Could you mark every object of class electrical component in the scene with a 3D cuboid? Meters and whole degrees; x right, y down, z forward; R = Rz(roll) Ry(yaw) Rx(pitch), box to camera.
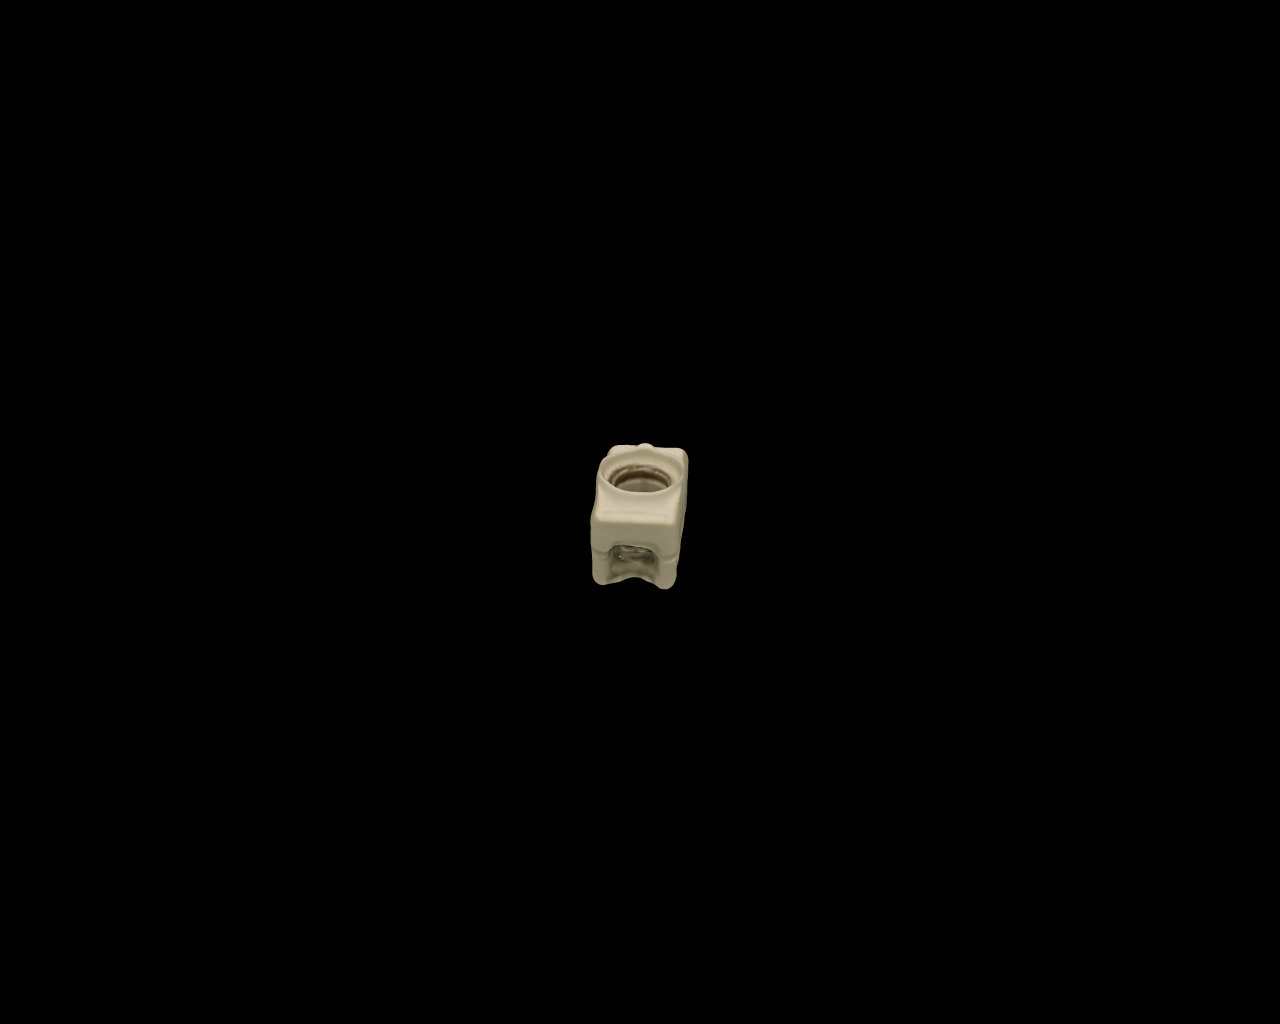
[{"bbox_3d":[0.001,-0.003,0.650,0.050,0.055,0.090,3,34,5],"label":"electrical component"}]
